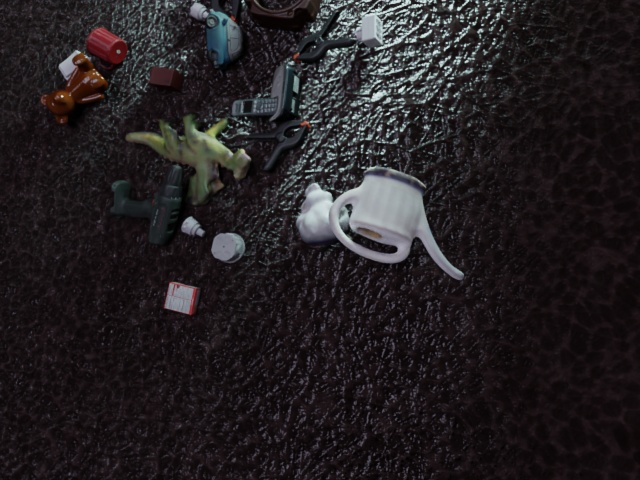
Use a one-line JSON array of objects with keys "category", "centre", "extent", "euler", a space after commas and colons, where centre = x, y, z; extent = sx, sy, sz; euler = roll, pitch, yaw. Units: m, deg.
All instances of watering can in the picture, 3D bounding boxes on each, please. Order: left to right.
[{"category": "watering can", "centre": [0.196, -0.045, 1.222], "extent": [0.347, 0.103, 0.227], "euler": [19, 76, -4]}]

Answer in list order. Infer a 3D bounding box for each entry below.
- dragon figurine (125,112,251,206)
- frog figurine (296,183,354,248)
[{"category": "dragon figurine", "centre": [-0.362, -0.214, 1.421], "extent": [0.409, 0.122, 0.243], "euler": [-7, 89, 25]}, {"category": "frog figurine", "centre": [0.004, -0.064, 1.276], "extent": [0.136, 0.123, 0.159], "euler": [-13, 91, 34]}]
